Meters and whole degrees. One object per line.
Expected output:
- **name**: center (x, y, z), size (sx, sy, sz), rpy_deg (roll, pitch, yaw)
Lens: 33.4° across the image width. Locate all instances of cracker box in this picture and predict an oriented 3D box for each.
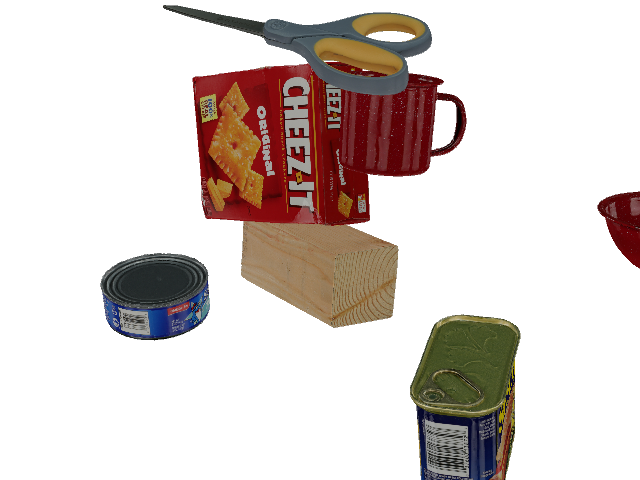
- **cracker box**: center (-0.047, -0.102, 1.139), size (0.071, 0.164, 0.214), rpy_deg (-9, 9, -40)

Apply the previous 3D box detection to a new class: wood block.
- **wood block**: center (-0.006, 0.028, 1.297), size (0.090, 0.090, 0.206), rpy_deg (-7, 18, -34)

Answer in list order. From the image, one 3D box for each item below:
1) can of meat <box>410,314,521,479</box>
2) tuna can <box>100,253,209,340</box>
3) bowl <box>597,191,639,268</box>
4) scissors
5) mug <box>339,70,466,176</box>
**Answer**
- **can of meat**: center (0.095, 0.110, 0.681), size (0.057, 0.084, 0.102), rpy_deg (4, 30, 17)
- **tuna can**: center (-0.132, 0.045, 0.860), size (0.086, 0.034, 0.086), rpy_deg (-1, 28, 1)
- **bowl**: center (0.351, -0.003, 1.041), size (0.162, 0.055, 0.162), rpy_deg (0, 18, 0)
- **scissors**: center (-0.009, -0.148, 0.733), size (0.096, 0.016, 0.202), rpy_deg (-34, 48, -31)
- **mug**: center (0.070, -0.103, 0.939), size (0.117, 0.081, 0.093), rpy_deg (1, 15, -8)
